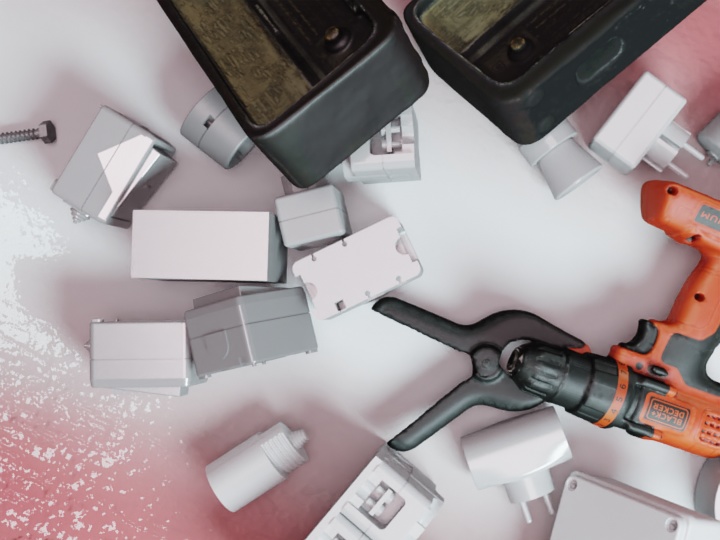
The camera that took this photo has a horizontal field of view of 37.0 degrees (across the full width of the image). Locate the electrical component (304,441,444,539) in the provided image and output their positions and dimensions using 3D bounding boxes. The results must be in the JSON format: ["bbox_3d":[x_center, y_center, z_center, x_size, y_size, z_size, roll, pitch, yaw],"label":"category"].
[{"bbox_3d":[-0.008,0.213,0.821,0.062,0.089,0.150,40,92,6],"label":"electrical component"}]

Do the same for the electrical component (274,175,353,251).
[{"bbox_3d":[-0.040,-0.058,0.847,0.047,0.066,0.076,-14,86,6],"label":"electrical component"}]

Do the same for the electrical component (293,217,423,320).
[{"bbox_3d":[0.000,0.000,0.845,0.089,0.056,0.050,-26,86,5],"label":"electrical component"}]

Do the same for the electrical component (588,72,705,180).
[{"bbox_3d":[0.228,-0.101,0.828,0.077,0.047,0.065,38,92,6],"label":"electrical component"}]

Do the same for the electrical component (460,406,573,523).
[{"bbox_3d":[0.127,0.154,0.831,0.077,0.044,0.079,-20,86,5],"label":"electrical component"}]

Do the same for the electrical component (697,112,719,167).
[{"bbox_3d":[0.295,-0.112,0.824,0.040,0.040,0.078,44,93,6],"label":"electrical component"}]

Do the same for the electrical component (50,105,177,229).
[{"bbox_3d":[-0.198,-0.074,0.867,0.061,0.062,0.096,32,91,7],"label":"electrical component"}]

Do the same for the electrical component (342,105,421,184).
[{"bbox_3d":[0.016,-0.096,0.830,0.056,0.089,0.050,-3,87,6],"label":"electrical component"}]

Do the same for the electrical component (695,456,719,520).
[{"bbox_3d":[0.311,0.176,0.801,0.108,0.060,0.108,0,88,6],"label":"electrical component"}]

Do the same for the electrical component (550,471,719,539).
[{"bbox_3d":[0.195,0.216,0.788,0.109,0.056,0.108,15,89,50],"label":"electrical component"}]

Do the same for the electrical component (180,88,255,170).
[{"bbox_3d":[-0.108,-0.114,0.863,0.047,0.055,0.055,42,93,3],"label":"electrical component"}]

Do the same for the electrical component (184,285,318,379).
[{"bbox_3d":[-0.081,0.044,0.837,0.062,0.096,0.061,-16,85,35],"label":"electrical component"}]

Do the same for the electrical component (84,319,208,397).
[{"bbox_3d":[-0.174,0.069,0.859,0.096,0.062,0.061,-1,88,6],"label":"electrical component"}]

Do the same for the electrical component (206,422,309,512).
[{"bbox_3d":[-0.077,0.152,0.854,0.081,0.043,0.043,-33,85,4],"label":"electrical component"}]

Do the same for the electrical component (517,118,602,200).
[{"bbox_3d":[0.155,-0.089,0.837,0.045,0.045,0.055,-36,84,4],"label":"electrical component"}]
